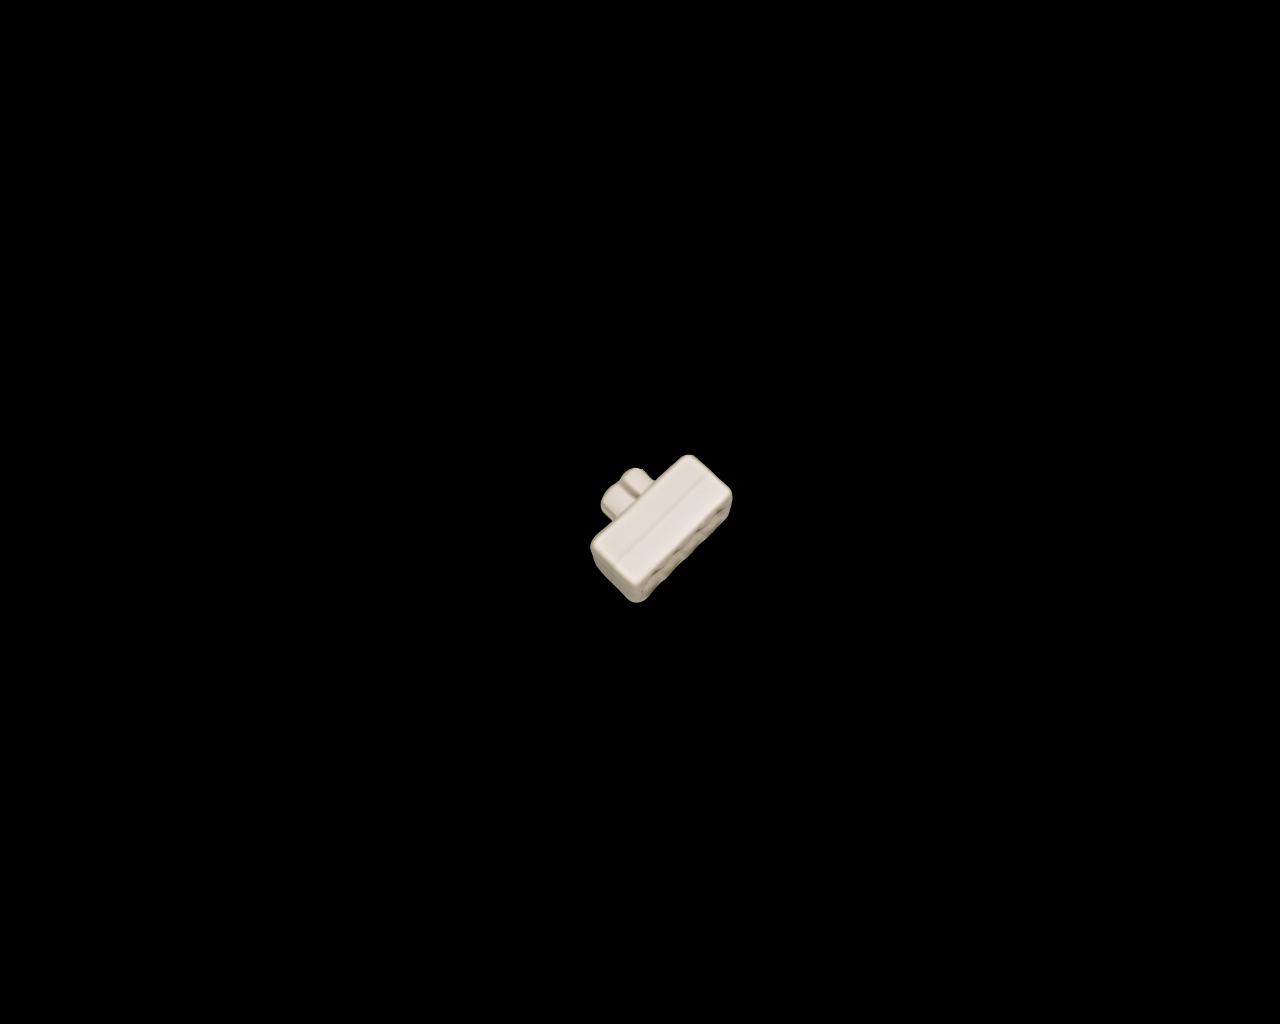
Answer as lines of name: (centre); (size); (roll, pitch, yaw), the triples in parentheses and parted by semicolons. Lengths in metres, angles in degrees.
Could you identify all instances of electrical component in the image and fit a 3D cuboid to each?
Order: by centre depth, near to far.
electrical component: (0.001, -0.003, 0.650); (0.083, 0.076, 0.047); (-43, -12, -11)
